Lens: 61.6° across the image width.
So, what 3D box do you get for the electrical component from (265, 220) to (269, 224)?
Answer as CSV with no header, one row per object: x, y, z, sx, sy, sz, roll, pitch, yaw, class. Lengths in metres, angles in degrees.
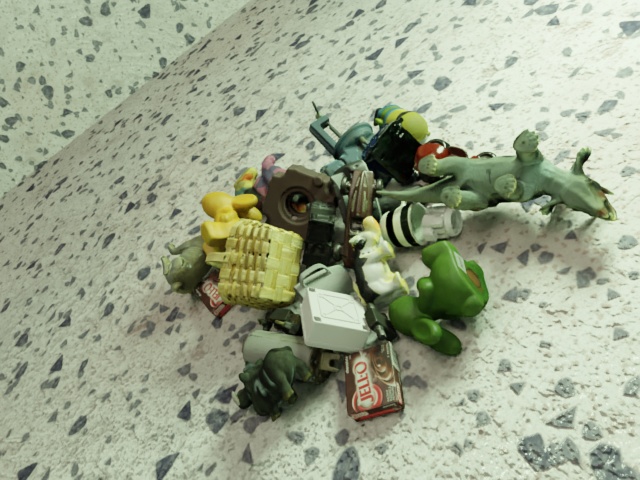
-0.122,-0.011,1.301,0.075,0.047,0.119,-10,45,31,electrical component

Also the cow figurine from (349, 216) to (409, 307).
0.097,0.041,1.019,0.098,0.068,0.167,-25,64,12,cow figurine

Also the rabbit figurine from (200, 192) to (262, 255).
-0.219,-0.054,1.268,0.162,0.121,0.173,-24,55,-10,rabbit figurine

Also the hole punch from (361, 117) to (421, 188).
0.156,-0.190,1.206,0.142,0.115,0.092,-50,13,-14,hole punch

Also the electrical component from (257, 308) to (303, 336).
-0.073,0.166,1.060,0.102,0.078,0.045,2,50,40,electrical component

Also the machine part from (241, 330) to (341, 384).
-0.061,0.216,1.004,0.243,0.079,0.079,0,52,38,machine part

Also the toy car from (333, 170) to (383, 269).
0.078,-0.041,1.086,0.089,0.053,0.202,7,93,12,toy car

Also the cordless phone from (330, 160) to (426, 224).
0.125,-0.108,1.142,0.184,0.146,0.088,-17,-2,13,cordless phone

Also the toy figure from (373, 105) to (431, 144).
0.189,-0.279,1.293,0.082,0.089,0.180,-42,41,3,toy figure

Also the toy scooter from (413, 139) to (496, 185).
0.261,-0.138,1.103,0.184,0.075,0.135,20,61,36,toy scooter

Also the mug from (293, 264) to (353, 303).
0.007,0.089,1.061,0.107,0.109,0.081,-32,30,-14,mug

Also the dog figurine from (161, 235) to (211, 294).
-0.276,0.042,1.314,0.191,0.121,0.172,-24,43,12,dog figurine

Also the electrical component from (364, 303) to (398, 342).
0.108,0.150,0.945,0.021,0.063,0.094,-45,26,14,electrical component

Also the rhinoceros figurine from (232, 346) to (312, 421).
-0.094,0.256,0.948,0.073,0.112,0.190,-38,-11,-45,rhinoceros figurine

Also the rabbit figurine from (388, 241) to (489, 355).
0.195,0.115,0.902,0.170,0.121,0.159,-39,41,29,rabbit figurine

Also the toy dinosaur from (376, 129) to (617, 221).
0.314,-0.100,0.962,0.405,0.192,0.131,3,81,46,toy dinosaur

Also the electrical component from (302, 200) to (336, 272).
-0.002,-0.003,1.133,0.058,0.134,0.115,10,24,1,electrical component

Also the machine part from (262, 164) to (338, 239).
-0.046,-0.081,1.212,0.179,0.179,0.056,-23,8,19,machine part

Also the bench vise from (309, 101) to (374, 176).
0.046,-0.219,1.293,0.224,0.128,0.241,-36,65,-9,bench vise

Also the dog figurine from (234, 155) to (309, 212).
-0.107,-0.112,1.349,0.191,0.108,0.219,-37,41,-1,dog figurine
